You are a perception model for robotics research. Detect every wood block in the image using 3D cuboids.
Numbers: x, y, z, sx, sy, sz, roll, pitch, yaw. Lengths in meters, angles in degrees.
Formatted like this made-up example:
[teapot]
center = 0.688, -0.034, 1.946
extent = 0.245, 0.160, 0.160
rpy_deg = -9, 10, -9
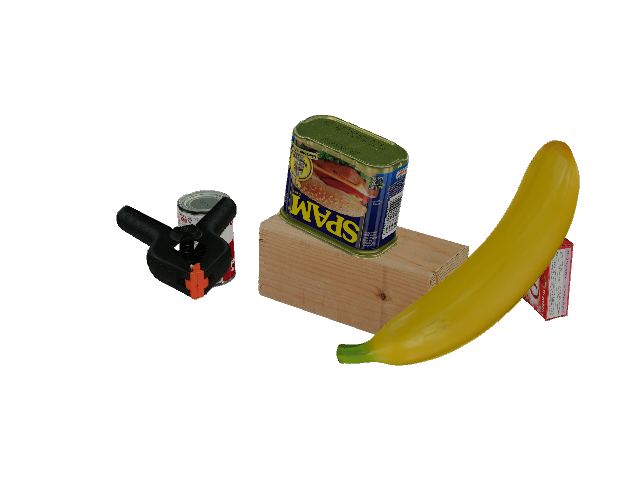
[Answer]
[wood block]
center = 0.043, 0.033, 1.141
extent = 0.206, 0.091, 0.090
rpy_deg = 17, 30, 28

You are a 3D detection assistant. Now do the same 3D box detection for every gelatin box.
[gelatin box]
center = 0.233, 0.028, 1.128
extent = 0.030, 0.089, 0.073
rpy_deg = -11, 29, -15

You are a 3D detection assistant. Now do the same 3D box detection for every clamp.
[clamp]
center = -0.120, 0.001, 1.026
extent = 0.120, 0.039, 0.172
rpy_deg = -16, 33, -17

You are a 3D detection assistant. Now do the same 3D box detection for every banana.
[banana]
center = 0.095, 0.009, 0.605
extent = 0.197, 0.037, 0.070
rpy_deg = -41, 44, -19

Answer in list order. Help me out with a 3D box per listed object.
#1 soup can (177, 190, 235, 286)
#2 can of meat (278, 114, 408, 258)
[soup can]
center = -0.140, -0.003, 1.309
extent = 0.068, 0.102, 0.068
rpy_deg = -1, 26, 0
[can of meat]
center = 0.019, -0.046, 0.874
extent = 0.102, 0.084, 0.057
rpy_deg = 26, 36, 27
